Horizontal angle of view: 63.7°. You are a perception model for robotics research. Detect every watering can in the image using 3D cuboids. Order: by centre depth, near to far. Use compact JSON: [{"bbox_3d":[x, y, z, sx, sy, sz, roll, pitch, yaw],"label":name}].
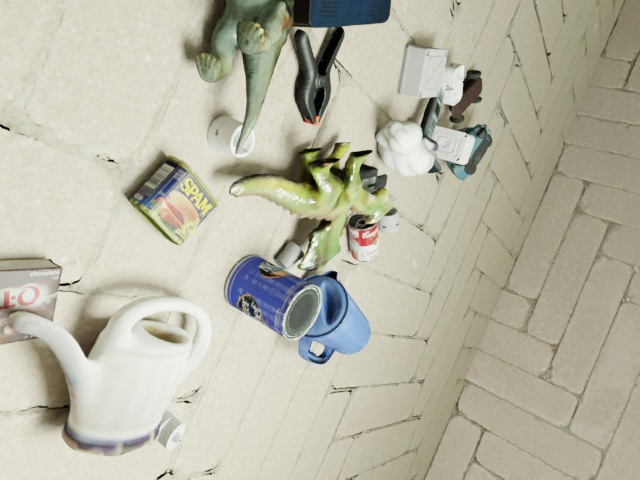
[{"bbox_3d":[-0.277,0.177,0.686,0.105,0.224,0.346,23,-176,27],"label":"watering can"}]

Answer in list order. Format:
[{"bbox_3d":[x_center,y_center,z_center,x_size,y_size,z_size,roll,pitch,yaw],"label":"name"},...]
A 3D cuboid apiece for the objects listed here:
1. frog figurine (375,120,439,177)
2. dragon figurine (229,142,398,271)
[{"bbox_3d":[0.181,-0.195,1.112,0.121,0.138,0.161,-46,174,20],"label":"frog figurine"},{"bbox_3d":[0.003,-0.048,0.946,0.414,0.238,0.123,-22,-147,-39],"label":"dragon figurine"}]
